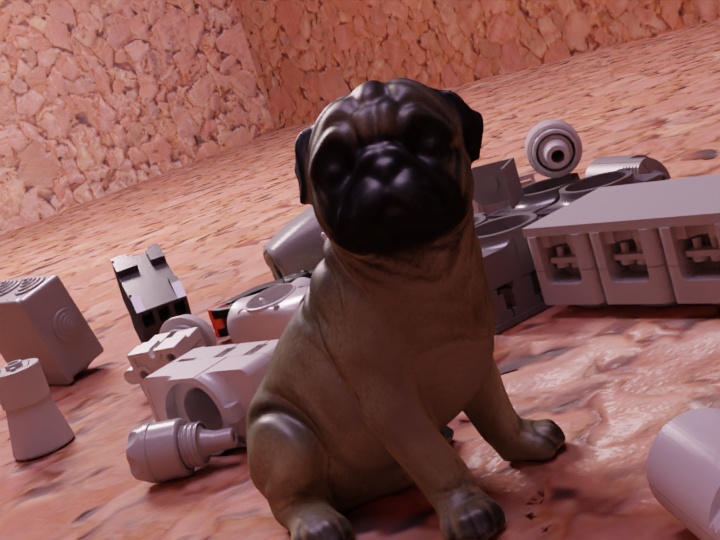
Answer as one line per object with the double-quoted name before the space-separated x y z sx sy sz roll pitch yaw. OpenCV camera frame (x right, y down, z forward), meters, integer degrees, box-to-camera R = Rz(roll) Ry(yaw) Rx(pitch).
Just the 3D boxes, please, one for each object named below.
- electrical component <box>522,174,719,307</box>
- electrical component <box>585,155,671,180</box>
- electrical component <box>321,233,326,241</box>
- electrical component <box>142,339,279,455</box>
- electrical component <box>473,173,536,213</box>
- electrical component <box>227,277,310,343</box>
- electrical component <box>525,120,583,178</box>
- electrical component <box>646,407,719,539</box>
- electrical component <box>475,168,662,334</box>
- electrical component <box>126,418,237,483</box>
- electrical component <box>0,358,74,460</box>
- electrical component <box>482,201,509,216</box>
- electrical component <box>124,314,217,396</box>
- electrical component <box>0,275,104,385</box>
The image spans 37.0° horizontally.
"electrical component" 0.192 -0.016 0.671 0.089 0.061 0.150 -26 15 -37
"electrical component" 0.240 -0.079 0.945 0.043 0.043 0.081 -22 13 -22
"electrical component" 0.000 0.000 0.811 0.077 0.079 0.044 -13 -32 -49
"electrical component" -0.084 0.078 0.662 0.089 0.050 0.056 -9 14 36
"electrical component" 0.133 -0.065 1.037 0.081 0.042 0.064 -14 10 11
"electrical component" -0.051 0.031 0.838 0.077 0.044 0.079 -7 23 41
"electrical component" 0.149 -0.092 0.826 0.043 0.043 0.062 -15 13 9
"electrical component" 0.134 0.079 0.363 0.043 0.043 0.081 -18 12 -5
"electrical component" 0.127 -0.020 0.789 0.186 0.060 0.105 -24 13 -30
"electrical component" -0.101 0.102 0.619 0.061 0.035 0.035 -12 12 10
"electrical component" -0.234 0.096 0.761 0.044 0.065 0.044 -16 12 3
"electrical component" 0.121 -0.040 0.878 0.044 0.065 0.044 -17 12 4
"electrical component" -0.140 0.065 0.822 0.066 0.048 0.055 -12 20 25
"electrical component" -0.286 0.053 0.957 0.100 0.099 0.048 -6 29 44
